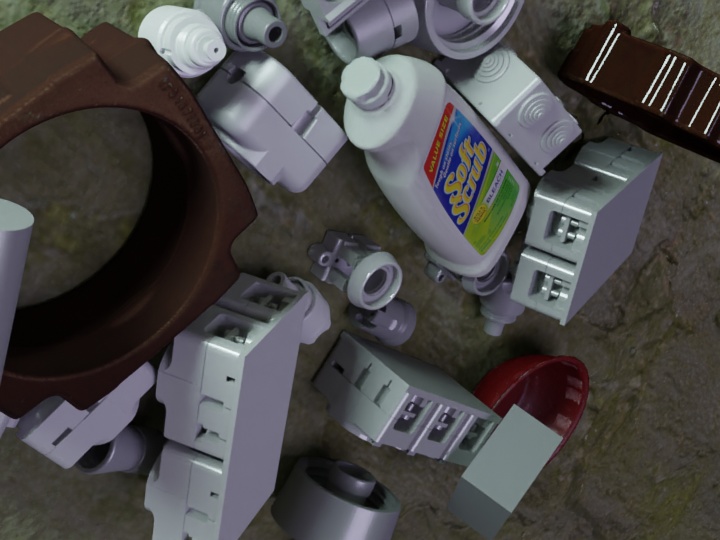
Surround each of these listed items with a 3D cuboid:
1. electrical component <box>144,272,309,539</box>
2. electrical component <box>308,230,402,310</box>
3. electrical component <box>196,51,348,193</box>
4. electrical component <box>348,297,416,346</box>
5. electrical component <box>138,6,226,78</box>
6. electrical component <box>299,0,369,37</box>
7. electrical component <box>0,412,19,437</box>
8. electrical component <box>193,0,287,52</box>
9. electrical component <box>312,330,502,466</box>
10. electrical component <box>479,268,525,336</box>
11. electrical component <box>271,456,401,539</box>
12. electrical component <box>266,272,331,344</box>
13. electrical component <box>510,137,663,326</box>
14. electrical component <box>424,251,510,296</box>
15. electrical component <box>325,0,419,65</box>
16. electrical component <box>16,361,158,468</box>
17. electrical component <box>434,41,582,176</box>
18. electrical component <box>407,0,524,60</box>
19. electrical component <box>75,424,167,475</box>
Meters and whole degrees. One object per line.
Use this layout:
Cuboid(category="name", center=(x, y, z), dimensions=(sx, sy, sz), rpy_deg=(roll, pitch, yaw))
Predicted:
Cuboid(category="electrical component", center=(-0.099, 0.107, 0.782), dimensions=(0.105, 0.060, 0.186), rpy_deg=(-48, 153, -59))
Cuboid(category="electrical component", center=(0.000, 0.000, 0.837), dimensions=(0.066, 0.055, 0.048), rpy_deg=(7, 113, -46))
Cuboid(category="electrical component", center=(-0.060, -0.096, 0.712), dimensions=(0.059, 0.054, 0.095), rpy_deg=(-50, 140, -3))
Cuboid(category="electrical component", center=(0.018, 0.038, 0.896), dimensions=(0.046, 0.040, 0.040), rpy_deg=(27, 98, -43))
Cuboid(category="electrical component", center=(-0.101, -0.133, 0.634), dimensions=(0.040, 0.078, 0.040), rpy_deg=(-11, 111, -30))
Cuboid(category="electrical component", center=(0.000, -0.218, 0.674), dimensions=(0.121, 0.063, 0.078), rpy_deg=(-42, 139, -12))
Cuboid(category="electrical component", center=(-0.255, 0.095, 0.665), dimensions=(0.078, 0.058, 0.057), rpy_deg=(24, 97, -49))
Cuboid(category="electrical component", center=(-0.069, -0.154, 0.657), dimensions=(0.048, 0.062, 0.048), rpy_deg=(-24, 132, -29))
Cuboid(category="electrical component", center=(0.040, 0.117, 0.933), dimensions=(0.150, 0.089, 0.061), rpy_deg=(25, 99, -49))
Cuboid(category="electrical component", center=(0.131, 0.031, 0.993), dimensions=(0.043, 0.043, 0.062), rpy_deg=(-9, 125, -39))
Cuboid(category="electrical component", center=(-0.016, 0.200, 0.931), dimensions=(0.108, 0.108, 0.060), rpy_deg=(16, 100, -48))
Cuboid(category="electrical component", center=(-0.051, 0.025, 0.817), dimensions=(0.043, 0.043, 0.062), rpy_deg=(-44, 138, -10))
Cuboid(category="electrical component", center=(0.199, -0.042, 0.951), dimensions=(0.186, 0.060, 0.105), rpy_deg=(-34, 141, -53))
Cuboid(category="electrical component", center=(0.095, -0.009, 0.920), dimensions=(0.066, 0.055, 0.048), rpy_deg=(-52, 140, -1))
Cuboid(category="electrical component", center=(0.004, -0.169, 0.722), dimensions=(0.047, 0.055, 0.055), rpy_deg=(-31, 136, -18))
Cuboid(category="electrical component", center=(-0.187, 0.081, 0.724), dimensions=(0.089, 0.050, 0.055), rpy_deg=(-45, 139, -8))
Cuboid(category="electrical component", center=(0.114, -0.131, 0.820), dimensions=(0.048, 0.099, 0.100), rpy_deg=(-44, 141, 10))
Cuboid(category="electrical component", center=(0.072, -0.201, 0.757), dimensions=(0.108, 0.060, 0.108), rpy_deg=(-24, 132, -30))
Cuboid(category="electrical component", center=(-0.171, 0.129, 0.782), dimensions=(0.044, 0.044, 0.065), rpy_deg=(-57, 144, 6))
